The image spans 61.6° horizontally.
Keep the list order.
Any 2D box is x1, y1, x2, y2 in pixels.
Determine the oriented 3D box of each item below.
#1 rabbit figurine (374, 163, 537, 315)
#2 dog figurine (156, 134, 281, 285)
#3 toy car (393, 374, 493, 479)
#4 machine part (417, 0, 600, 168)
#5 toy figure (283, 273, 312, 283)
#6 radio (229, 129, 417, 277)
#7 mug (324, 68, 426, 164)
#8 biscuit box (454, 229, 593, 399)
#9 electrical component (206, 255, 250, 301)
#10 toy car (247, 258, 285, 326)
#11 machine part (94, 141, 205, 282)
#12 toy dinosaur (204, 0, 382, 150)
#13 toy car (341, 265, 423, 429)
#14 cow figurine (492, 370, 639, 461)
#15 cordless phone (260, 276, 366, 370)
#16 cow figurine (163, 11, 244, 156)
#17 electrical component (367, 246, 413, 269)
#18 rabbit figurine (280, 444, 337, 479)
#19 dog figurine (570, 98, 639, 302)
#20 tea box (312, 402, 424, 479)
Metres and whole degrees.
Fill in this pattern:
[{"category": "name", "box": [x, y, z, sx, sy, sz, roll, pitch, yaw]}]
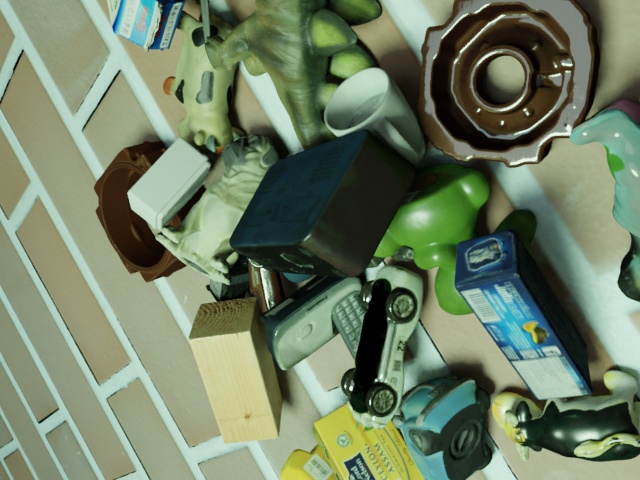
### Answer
[{"category": "rabbit figurine", "box": [0.155, 0.003, 0.593, 0.159, 0.121, 0.170, -14, 115, 32]}, {"category": "dog figurine", "box": [-0.127, -0.046, 0.768, 0.121, 0.190, 0.172, 37, 159, -14]}, {"category": "toy car", "box": [0.148, 0.233, 0.676, 0.103, 0.109, 0.161, 30, 144, 54]}, {"category": "machine part", "box": [0.182, -0.158, 0.530, 0.180, 0.056, 0.179, 12, 112, 32]}, {"category": "toy figure", "box": [-0.003, -0.004, 0.720, 0.064, 0.058, 0.154, 56, 133, 22]}, {"category": "radio", "box": [-0.010, -0.032, 0.587, 0.073, 0.131, 0.230, 34, 163, -23]}, {"category": "mug", "box": [0.074, -0.115, 0.574, 0.081, 0.107, 0.110, -48, 43, 7]}, {"category": "biscuit box", "box": [0.204, 0.078, 0.530, 0.059, 0.063, 0.202, -19, 126, 33]}, {"category": "electrical component", "box": [-0.137, 0.046, 0.833, 0.075, 0.048, 0.119, 48, 136, 37]}, {"category": "toy car", "box": [-0.072, 0.077, 0.780, 0.053, 0.089, 0.202, -13, 102, 4]}, {"category": "machine part", "box": [-0.281, -0.045, 0.898, 0.201, 0.087, 0.201, -33, 87, 39]}, {"category": "toy dinosaur", "box": [-0.034, -0.245, 0.632, 0.199, 0.105, 0.470, 2, 118, 32]}, {"category": "toy car", "box": [0.078, 0.131, 0.667, 0.074, 0.056, 0.201, 11, 89, 61]}, {"category": "cow figurine", "box": [0.258, 0.199, 0.574, 0.167, 0.098, 0.068, -22, 99, 40]}, {"category": "cordless phone", "box": [0.018, 0.145, 0.712, 0.184, 0.146, 0.089, 60, 157, -8]}, {"category": "cow figurine", "box": [-0.155, -0.206, 0.752, 0.127, 0.085, 0.194, 36, 123, 28]}, {"category": "electrical component", "box": [0.072, -0.011, 0.652, 0.045, 0.078, 0.102, -15, 111, 57]}, {"category": "rabbit figurine", "box": [0.027, 0.371, 0.819, 0.162, 0.122, 0.173, 32, 137, 13]}, {"category": "dog figurine", "box": [0.321, -0.035, 0.441, 0.191, 0.108, 0.219, -31, 91, 37]}, {"category": "tea box", "box": [0.071, 0.301, 0.719, 0.170, 0.098, 0.068, 56, 161, 22]}]
